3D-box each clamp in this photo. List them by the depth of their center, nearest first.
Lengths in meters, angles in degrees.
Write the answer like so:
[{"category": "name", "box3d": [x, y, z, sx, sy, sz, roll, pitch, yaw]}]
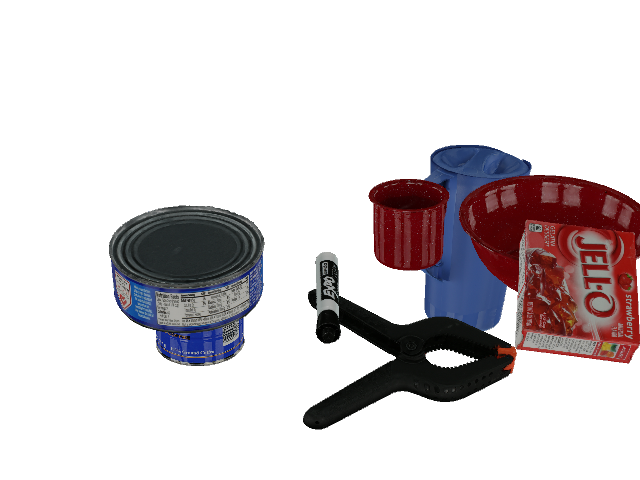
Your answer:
[{"category": "clamp", "box3d": [0.081, 0.120, 1.023, 0.210, 0.164, 0.036, 6, -43, 5]}]

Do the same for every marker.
[{"category": "marker", "box3d": [0.005, 0.045, 0.846, 0.020, 0.020, 0.121, 0, 27, 0]}]

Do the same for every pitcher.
[{"category": "pitcher", "box3d": [0.197, 0.001, 1.452, 0.149, 0.243, 0.145, 5, 23, 3]}]

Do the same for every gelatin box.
[{"category": "gelatin box", "box3d": [0.166, 0.031, 0.690, 0.073, 0.089, 0.030, 7, -35, 4]}]

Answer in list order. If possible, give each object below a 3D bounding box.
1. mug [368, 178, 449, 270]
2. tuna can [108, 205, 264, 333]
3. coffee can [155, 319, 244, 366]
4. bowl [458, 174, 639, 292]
[{"category": "mug", "box3d": [0.110, -0.022, 1.254, 0.093, 0.081, 0.117, 18, 32, 34]}, {"category": "tuna can", "box3d": [-0.074, 0.015, 0.599, 0.086, 0.034, 0.086, 1, 31, -1]}, {"category": "coffee can", "box3d": [-0.137, 0.055, 1.199, 0.103, 0.140, 0.103, 1, 27, -1]}, {"category": "bowl", "box3d": [0.195, 0.004, 0.898, 0.162, 0.055, 0.162, 0, 30, 0]}]
